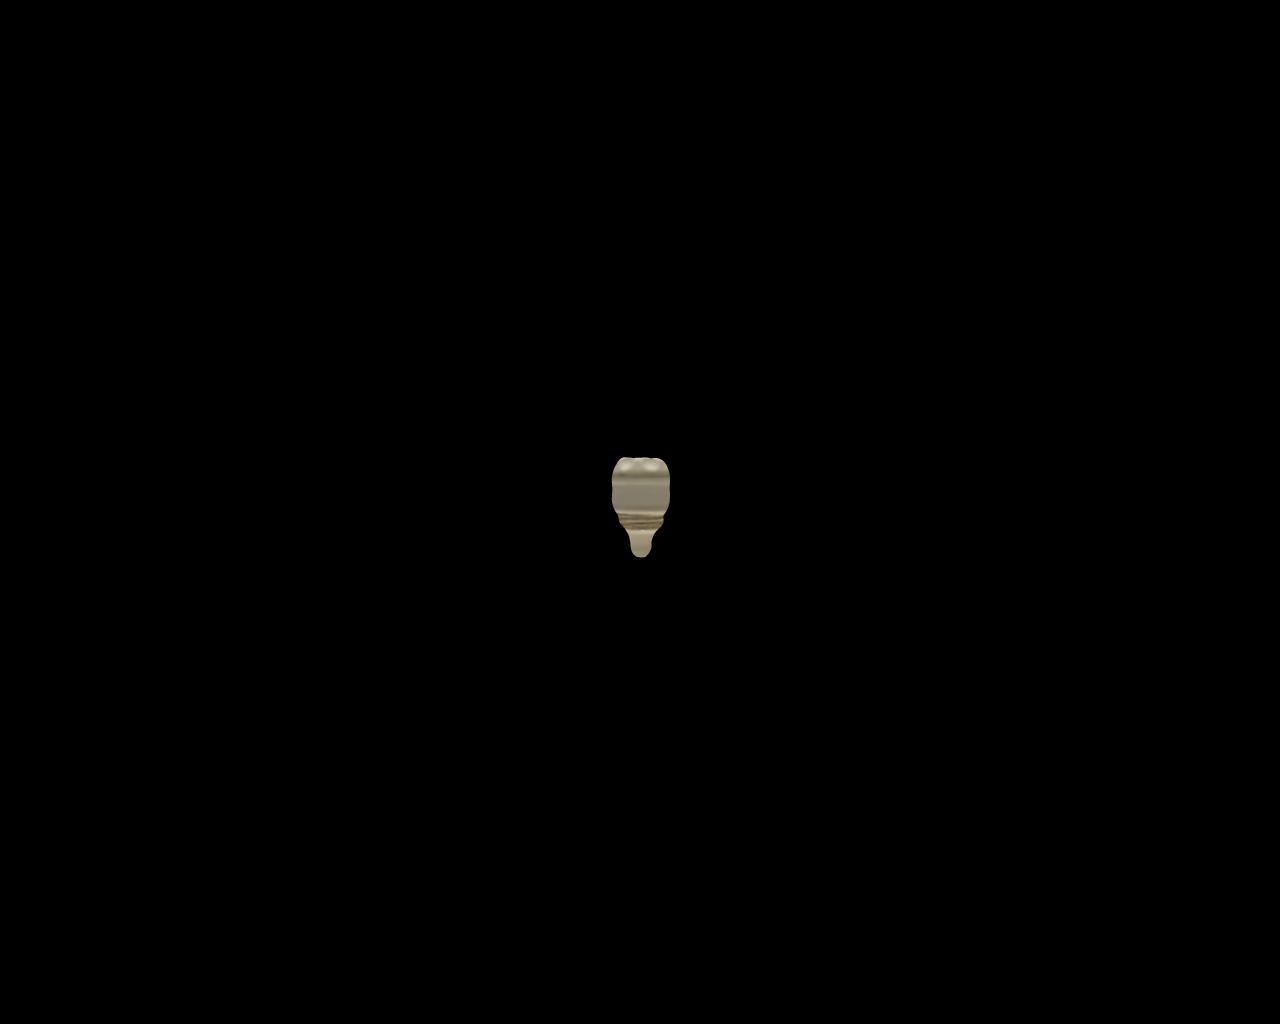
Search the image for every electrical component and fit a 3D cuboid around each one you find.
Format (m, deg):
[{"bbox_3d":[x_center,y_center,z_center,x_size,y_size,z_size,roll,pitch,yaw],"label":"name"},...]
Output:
[{"bbox_3d":[0.001,-0.003,0.650,0.035,0.061,0.035,0,2,0],"label":"electrical component"}]
